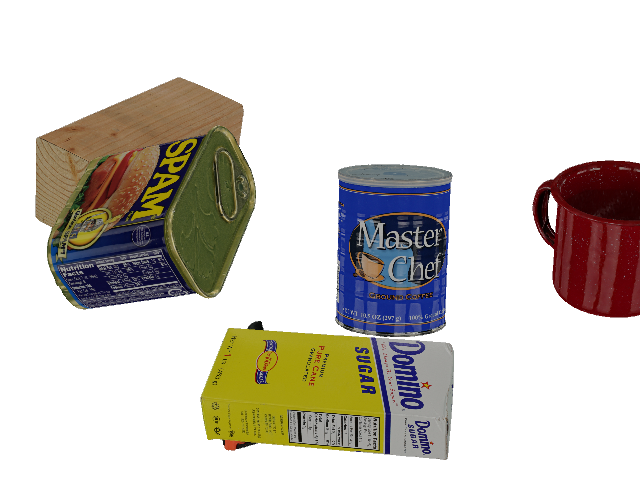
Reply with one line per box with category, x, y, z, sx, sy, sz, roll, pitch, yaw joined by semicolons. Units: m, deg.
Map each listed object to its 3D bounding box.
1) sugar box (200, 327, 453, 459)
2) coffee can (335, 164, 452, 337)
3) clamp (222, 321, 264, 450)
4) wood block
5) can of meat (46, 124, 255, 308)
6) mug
sugar box;0.009;0.110;0.785;0.176;0.048;0.093;1;30;9
coffee can;0.066;0.006;0.971;0.103;0.140;0.103;1;11;0
clamp;-0.033;0.154;1.106;0.165;0.036;0.209;11;26;15
wood block;-0.175;-0.080;1.057;0.090;0.091;0.205;26;35;22
can of meat;-0.093;-0.011;0.588;0.084;0.057;0.102;-9;38;24
mug;0.198;-0.004;0.756;0.093;0.081;0.117;-27;38;-35
